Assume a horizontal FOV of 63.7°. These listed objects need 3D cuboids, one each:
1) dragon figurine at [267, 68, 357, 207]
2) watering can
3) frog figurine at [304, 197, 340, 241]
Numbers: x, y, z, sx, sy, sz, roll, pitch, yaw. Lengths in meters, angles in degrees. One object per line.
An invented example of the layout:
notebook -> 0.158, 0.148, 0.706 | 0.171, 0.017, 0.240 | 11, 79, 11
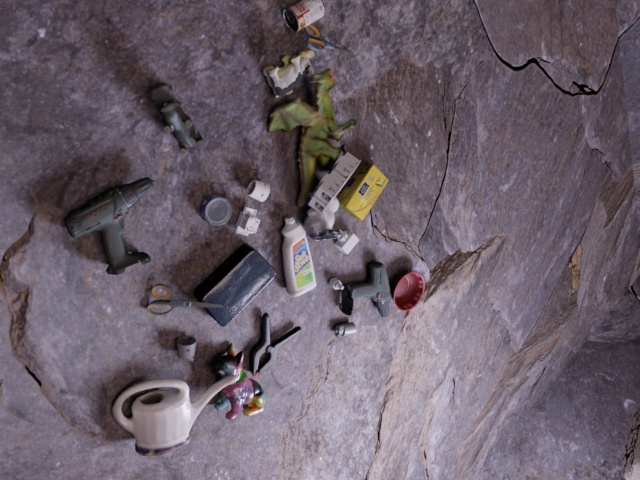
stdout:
dragon figurine -> -0.047, -0.314, 1.536 | 0.241, 0.408, 0.124 | 27, 9, -21
watering can -> -0.411, 0.497, 1.484 | 0.348, 0.221, 0.105 | -3, 16, -16
frog figurine -> 0.005, -0.082, 1.638 | 0.122, 0.161, 0.137 | -19, -15, 28
